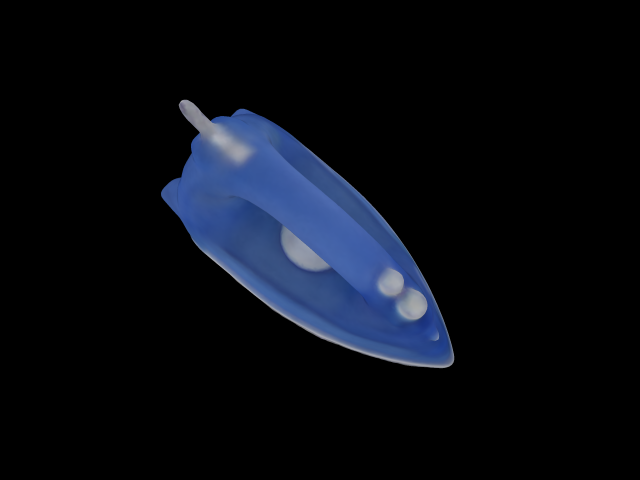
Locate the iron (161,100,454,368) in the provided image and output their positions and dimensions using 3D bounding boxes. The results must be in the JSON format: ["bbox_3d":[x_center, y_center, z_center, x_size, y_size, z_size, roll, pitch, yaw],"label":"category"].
[{"bbox_3d":[0.004,0.001,0.400,0.258,0.141,0.119,38,81,8],"label":"iron"}]
